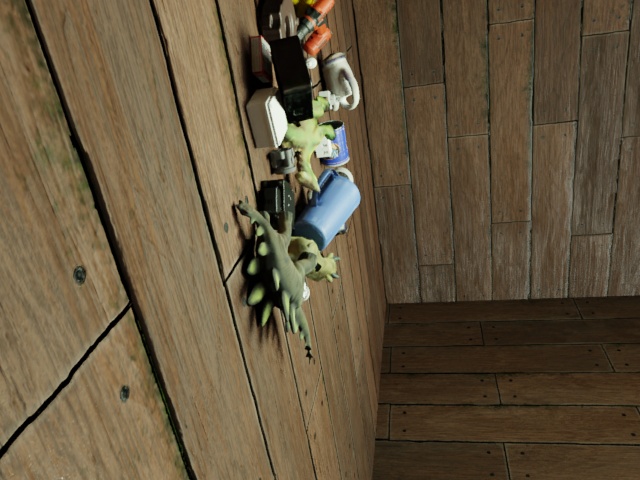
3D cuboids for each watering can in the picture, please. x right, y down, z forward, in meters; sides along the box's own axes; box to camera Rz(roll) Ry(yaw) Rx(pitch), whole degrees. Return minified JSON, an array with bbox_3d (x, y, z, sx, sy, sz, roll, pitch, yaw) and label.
[{"bbox_3d":[0.068,-0.616,2.035,0.222,0.104,0.349,68,-11,-11],"label":"watering can"}]

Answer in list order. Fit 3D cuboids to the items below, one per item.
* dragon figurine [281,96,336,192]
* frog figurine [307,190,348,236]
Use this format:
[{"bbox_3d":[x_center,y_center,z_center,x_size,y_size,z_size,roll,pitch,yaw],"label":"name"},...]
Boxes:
[{"bbox_3d":[-0.059,-0.333,1.416,0.245,0.121,0.408,-32,109,-67],"label":"dragon figurine"},{"bbox_3d":[0.005,-0.084,1.669,0.158,0.121,0.141,40,43,-21],"label":"frog figurine"}]
